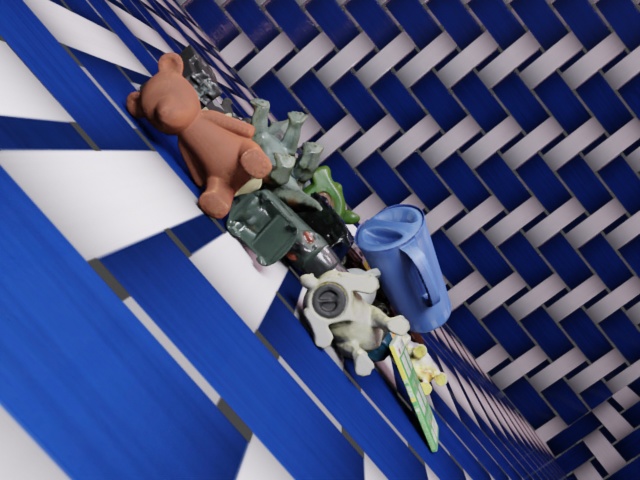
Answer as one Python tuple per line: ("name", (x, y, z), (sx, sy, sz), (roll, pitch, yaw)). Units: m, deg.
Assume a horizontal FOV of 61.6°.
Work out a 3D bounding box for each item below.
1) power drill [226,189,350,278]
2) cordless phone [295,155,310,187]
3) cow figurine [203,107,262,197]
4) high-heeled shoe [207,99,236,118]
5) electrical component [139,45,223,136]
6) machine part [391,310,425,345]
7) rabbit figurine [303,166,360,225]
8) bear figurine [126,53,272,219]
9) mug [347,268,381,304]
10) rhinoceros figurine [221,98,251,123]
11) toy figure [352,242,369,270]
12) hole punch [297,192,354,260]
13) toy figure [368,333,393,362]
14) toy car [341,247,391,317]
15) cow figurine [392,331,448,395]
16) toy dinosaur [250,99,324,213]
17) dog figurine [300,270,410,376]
("power drill", (-0.042, 0.003, 0.822), (0.232, 0.086, 0.207), (45, 12, 15))
("cordless phone", (-0.055, -0.099, 1.275), (0.147, 0.089, 0.184), (-64, 146, -60))
("cow figurine", (-0.166, -0.154, 0.886), (0.195, 0.085, 0.127), (50, 14, 12))
("high-heeled shoe", (-0.218, -0.224, 1.076), (0.248, 0.086, 0.145), (69, -21, 5))
("electrical component", (-0.224, -0.242, 0.854), (0.058, 0.115, 0.134), (49, 7, -42))
("machine part", (0.182, 0.200, 1.284), (0.179, 0.056, 0.179), (50, 9, -11))
("rabbit figurine", (0.011, -0.076, 1.157), (0.159, 0.121, 0.170), (42, 2, -4))
("bear figurine", (-0.167, -0.144, 0.724), (0.195, 0.120, 0.132), (45, 13, -23))
("mug", (0.054, 0.089, 0.947), (0.081, 0.109, 0.107), (63, 24, 10))
("rhinoceros figurine", (-0.177, -0.236, 1.225), (0.190, 0.073, 0.112), (44, 9, -36))
("toy figure", (0.078, 0.071, 1.221), (0.082, 0.089, 0.180), (40, -9, 39))
("hole punch", (-0.002, -0.003, 1.017), (0.142, 0.116, 0.092), (57, 2, 33))
("toy figure", (0.098, 0.165, 0.980), (0.058, 0.064, 0.154), (26, 17, -8))
("toy car", (0.087, 0.077, 1.086), (0.202, 0.053, 0.089), (51, 10, -7))
("cow figurine", (0.184, 0.232, 1.106), (0.167, 0.068, 0.098), (52, 2, -13))
("toy dinosaur", (-0.081, -0.129, 1.023), (0.131, 0.192, 0.405), (4, 43, -17))
("dog figurine", (0.035, 0.111, 0.819), (0.172, 0.121, 0.190), (54, -6, -1))
